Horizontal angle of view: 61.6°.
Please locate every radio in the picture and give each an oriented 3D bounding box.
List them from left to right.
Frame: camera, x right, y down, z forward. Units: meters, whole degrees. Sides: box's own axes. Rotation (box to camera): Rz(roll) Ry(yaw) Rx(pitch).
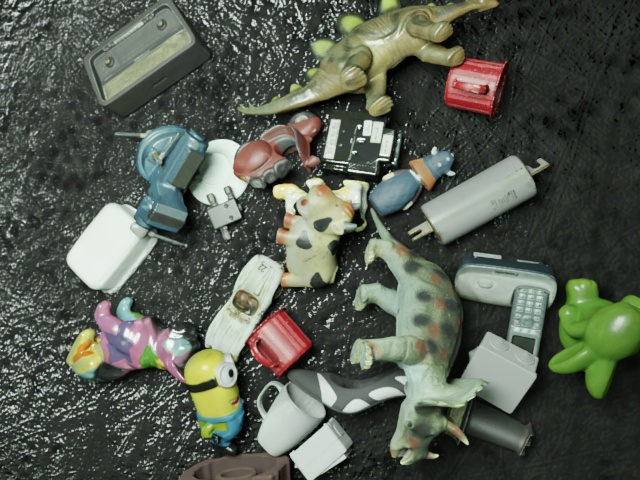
[{"bbox_3d":[-0.345,-0.361,1.064,0.230,0.073,0.131,-31,76,8],"label":"radio"}]

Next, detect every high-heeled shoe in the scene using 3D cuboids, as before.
[{"bbox_3d":[0.079,0.211,0.869,0.249,0.086,0.145,20,84,12],"label":"high-heeled shoe"}]

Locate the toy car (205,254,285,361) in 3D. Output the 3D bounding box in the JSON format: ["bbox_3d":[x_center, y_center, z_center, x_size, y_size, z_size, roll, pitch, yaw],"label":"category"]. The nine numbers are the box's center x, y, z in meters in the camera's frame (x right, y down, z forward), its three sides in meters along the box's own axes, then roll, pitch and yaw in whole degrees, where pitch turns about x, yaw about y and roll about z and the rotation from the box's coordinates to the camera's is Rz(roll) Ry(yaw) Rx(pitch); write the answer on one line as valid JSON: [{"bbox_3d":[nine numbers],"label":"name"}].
[{"bbox_3d":[-0.132,0.122,0.946,0.074,0.056,0.201,30,90,16],"label":"toy car"}]

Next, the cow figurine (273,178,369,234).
[{"bbox_3d":[-0.001,-0.058,0.936,0.168,0.068,0.098,1,93,16],"label":"cow figurine"}]

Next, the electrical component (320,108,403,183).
[{"bbox_3d":[0.074,-0.162,0.935,0.134,0.058,0.115,11,86,15],"label":"electrical component"}]

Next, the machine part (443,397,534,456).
[{"bbox_3d":[0.256,0.286,0.833,0.139,0.039,0.084,14,78,18],"label":"machine part"}]

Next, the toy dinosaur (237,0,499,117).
[{"bbox_3d":[0.069,-0.301,0.907,0.472,0.104,0.199,-25,45,8],"label":"toy dinosaur"}]

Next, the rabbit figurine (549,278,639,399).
[{"bbox_3d":[0.388,0.129,0.752,0.121,0.170,0.159,32,90,17],"label":"rabbit figurine"}]

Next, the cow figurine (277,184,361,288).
[{"bbox_3d":[-0.002,-0.003,0.875,0.127,0.194,0.085,7,39,7],"label":"cow figurine"}]

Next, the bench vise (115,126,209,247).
[{"bbox_3d":[-0.293,-0.124,0.990,0.241,0.129,0.223,50,122,43],"label":"bench vise"}]

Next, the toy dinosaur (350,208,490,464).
[{"bbox_3d":[0.151,0.116,0.816,0.192,0.131,0.405,12,58,-5],"label":"toy dinosaur"}]

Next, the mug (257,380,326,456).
[{"bbox_3d":[-0.063,0.296,0.891,0.110,0.081,0.107,37,99,13],"label":"mug"}]

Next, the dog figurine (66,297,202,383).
[{"bbox_3d":[-0.314,0.206,0.957,0.219,0.108,0.191,31,90,14],"label":"dog figurine"}]

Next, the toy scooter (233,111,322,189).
[{"bbox_3d":[-0.065,-0.145,0.942,0.184,0.075,0.135,-33,47,3],"label":"toy scooter"}]

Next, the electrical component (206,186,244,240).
[{"bbox_3d":[-0.173,-0.049,0.995,0.063,0.021,0.094,-22,88,5],"label":"electrical component"}]

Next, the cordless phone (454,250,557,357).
[{"bbox_3d":[0.280,0.114,0.838,0.147,0.089,0.184,7,103,15],"label":"cordless phone"}]

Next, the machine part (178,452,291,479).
[{"bbox_3d":[-0.132,0.385,0.850,0.179,0.179,0.056,-6,82,13],"label":"machine part"}]

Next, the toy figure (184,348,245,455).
[{"bbox_3d":[-0.173,0.269,0.895,0.089,0.082,0.180,-8,109,-13],"label":"toy figure"}]

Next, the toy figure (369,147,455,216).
[{"bbox_3d":[0.155,-0.101,0.905,0.154,0.064,0.058,-34,37,3],"label":"toy figure"}]

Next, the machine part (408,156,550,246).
[{"bbox_3d":[0.253,-0.062,0.864,0.243,0.079,0.079,-29,76,8],"label":"machine part"}]
